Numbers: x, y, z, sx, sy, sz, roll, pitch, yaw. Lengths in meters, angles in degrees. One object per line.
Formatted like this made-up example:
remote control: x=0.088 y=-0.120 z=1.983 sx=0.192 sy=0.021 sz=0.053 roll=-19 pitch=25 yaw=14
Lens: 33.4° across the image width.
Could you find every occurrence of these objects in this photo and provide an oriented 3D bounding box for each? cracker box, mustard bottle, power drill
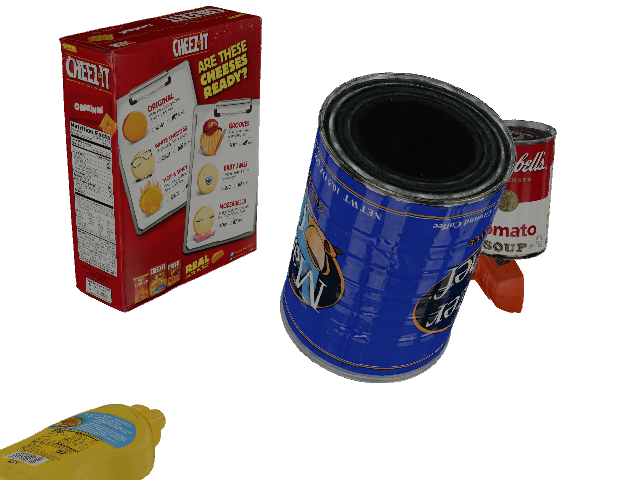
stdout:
cracker box: x=-0.126 y=-0.071 z=0.873 sx=0.072 sy=0.214 sz=0.163 roll=19 pitch=29 yaw=33
mustard bottle: x=-0.190 y=0.175 z=0.853 sx=0.096 sy=0.058 sz=0.191 roll=5 pitch=15 yaw=30
power drill: x=0.124 y=0.051 z=1.174 sx=0.187 sy=0.057 sz=0.184 roll=-3 pitch=29 yaw=-5

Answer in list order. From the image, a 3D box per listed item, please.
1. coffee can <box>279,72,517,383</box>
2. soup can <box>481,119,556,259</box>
coffee can: x=0.038 y=-0.005 z=0.583 sx=0.102 sy=0.140 sz=0.103 roll=7 pitch=44 yaw=-7
soup can: x=0.157 y=-0.043 z=0.886 sx=0.068 sy=0.102 sz=0.068 roll=0 pitch=21 yaw=0
